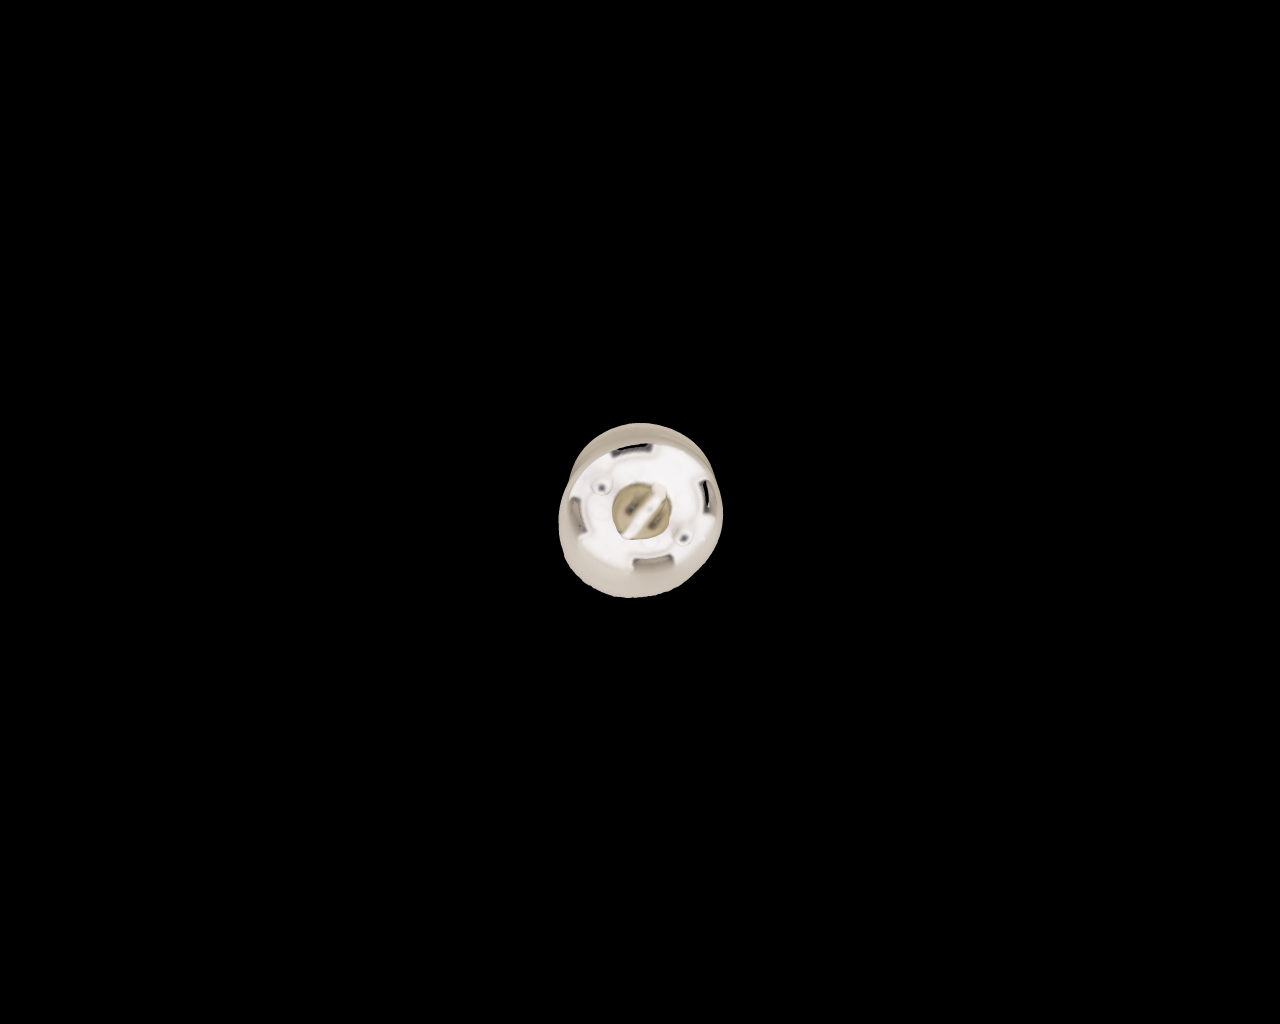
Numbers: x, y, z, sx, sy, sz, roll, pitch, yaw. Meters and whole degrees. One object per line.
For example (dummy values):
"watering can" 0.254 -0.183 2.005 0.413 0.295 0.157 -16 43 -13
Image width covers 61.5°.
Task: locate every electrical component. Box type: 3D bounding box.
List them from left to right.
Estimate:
"electrical component" 0.001 -0.003 0.650 0.099 0.099 0.064 0 30 0
